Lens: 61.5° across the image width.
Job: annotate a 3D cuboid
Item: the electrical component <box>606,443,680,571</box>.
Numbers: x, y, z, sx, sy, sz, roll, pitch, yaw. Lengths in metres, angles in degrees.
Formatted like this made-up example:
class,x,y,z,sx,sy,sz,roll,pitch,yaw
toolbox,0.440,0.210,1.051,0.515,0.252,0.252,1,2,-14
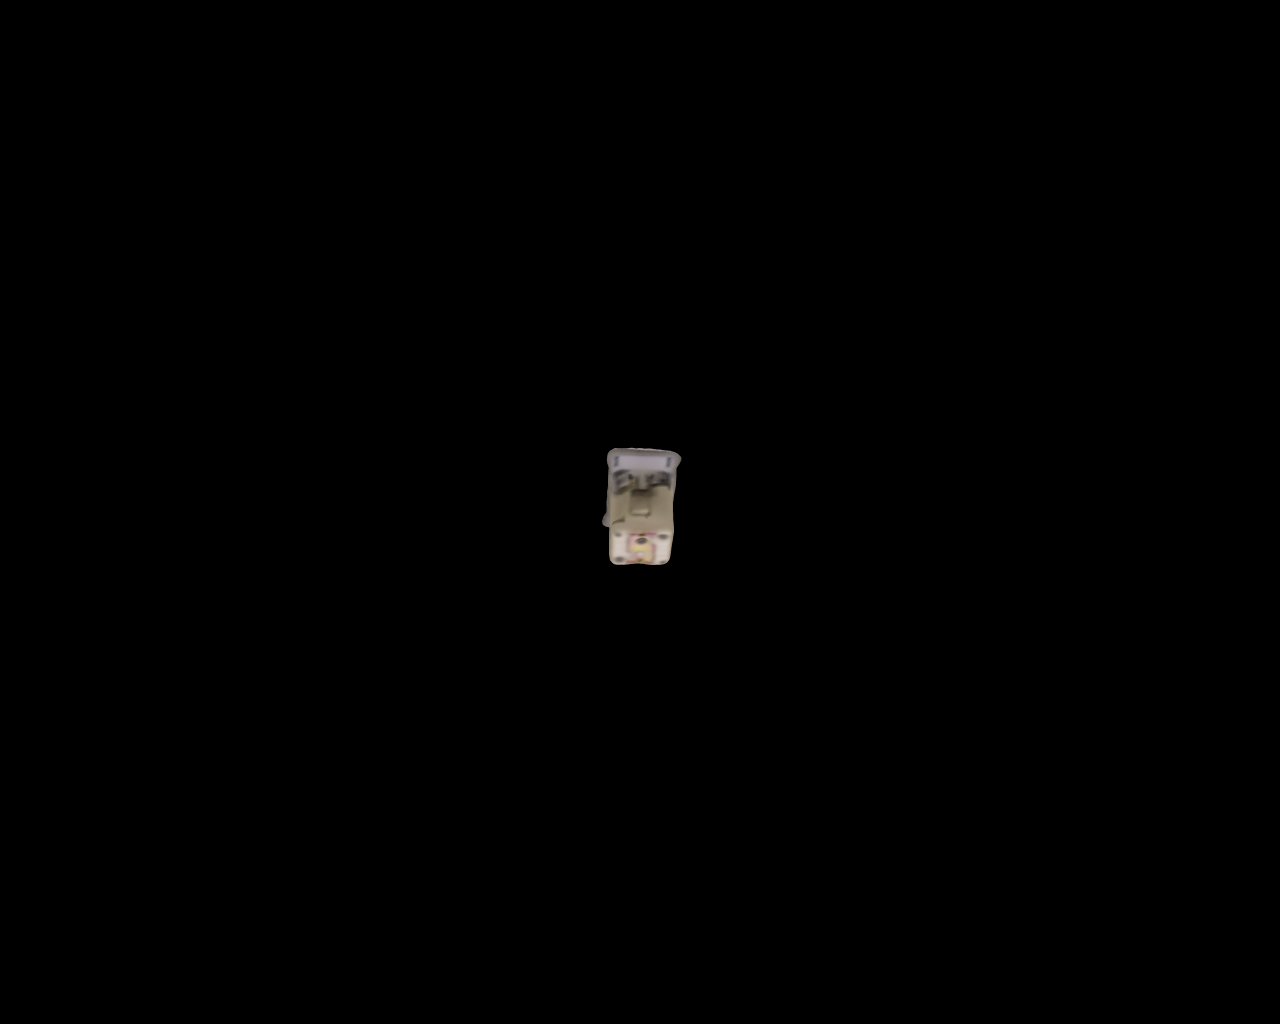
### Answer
class,x,y,z,sx,sy,sz,roll,pitch,yaw
electrical component,0.001,-0.003,0.650,0.042,0.064,0.080,1,-34,-2
